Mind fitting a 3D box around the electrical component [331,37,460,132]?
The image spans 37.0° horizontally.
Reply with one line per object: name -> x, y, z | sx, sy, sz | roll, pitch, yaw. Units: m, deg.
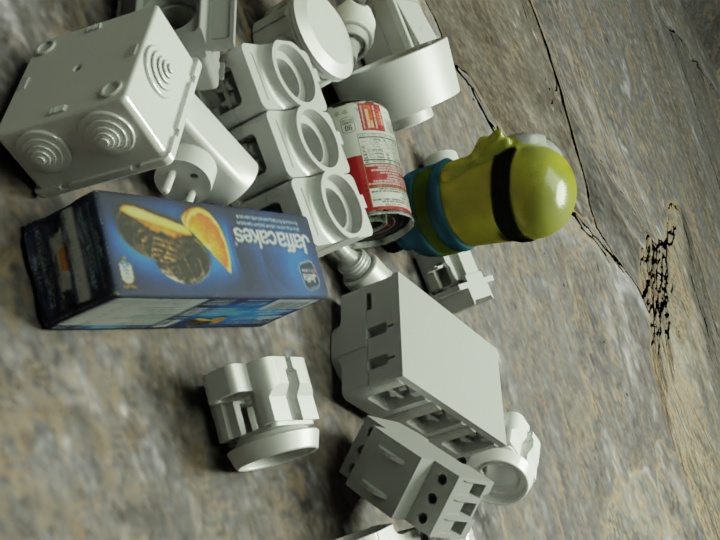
electrical component -> 0.035, -0.156, 0.940 | 0.108, 0.108, 0.060 | -44, 115, -60

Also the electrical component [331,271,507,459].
electrical component -> 0.047, 0.080, 0.838 | 0.150, 0.062, 0.089 | 37, 41, -43

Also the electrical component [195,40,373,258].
electrical component -> -0.053, -0.084, 0.780 | 0.089, 0.062, 0.150 | -14, 83, -61

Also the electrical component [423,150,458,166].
electrical component -> 0.086, -0.083, 1.040 | 0.044, 0.044, 0.065 | 18, 51, -55

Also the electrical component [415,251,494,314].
electrical component -> 0.084, 0.007, 0.973 | 0.081, 0.042, 0.063 | -11, 79, -62

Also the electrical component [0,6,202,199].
electrical component -> -0.144, -0.095, 0.597 | 0.048, 0.100, 0.099 | 59, 27, -42

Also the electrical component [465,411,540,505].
electrical component -> 0.120, 0.161, 0.912 | 0.078, 0.058, 0.057 | 56, 28, -22

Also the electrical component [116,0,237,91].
electrical component -> -0.119, -0.183, 0.727 | 0.063, 0.079, 0.121 | 78, 8, -58

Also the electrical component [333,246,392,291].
electrical component -> 0.000, 0.000, 0.843 | 0.061, 0.035, 0.035 | 47, 34, -28

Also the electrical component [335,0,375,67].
electrical component -> -0.009, -0.207, 0.961 | 0.043, 0.043, 0.062 | 43, 38, -37

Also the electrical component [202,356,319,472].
electrical component -> -0.058, 0.089, 0.659 | 0.078, 0.058, 0.057 | 10, 60, -58

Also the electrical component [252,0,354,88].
electrical component -> -0.045, -0.185, 0.876 | 0.080, 0.051, 0.080 | 39, 40, -42

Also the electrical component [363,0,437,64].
electrical component -> 0.035, -0.225, 1.030 | 0.062, 0.061, 0.096 | -21, 89, -61

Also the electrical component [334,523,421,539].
electrical component -> 0.004, 0.199, 0.694 | 0.089, 0.050, 0.055 | -3, 73, -60

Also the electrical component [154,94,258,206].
electrical component -> -0.110, -0.069, 0.692 | 0.077, 0.044, 0.079 | 48, 34, -32

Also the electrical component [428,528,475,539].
electrical component -> 0.076, 0.221, 0.819 | 0.035, 0.035, 0.061 | -29, 99, -61
